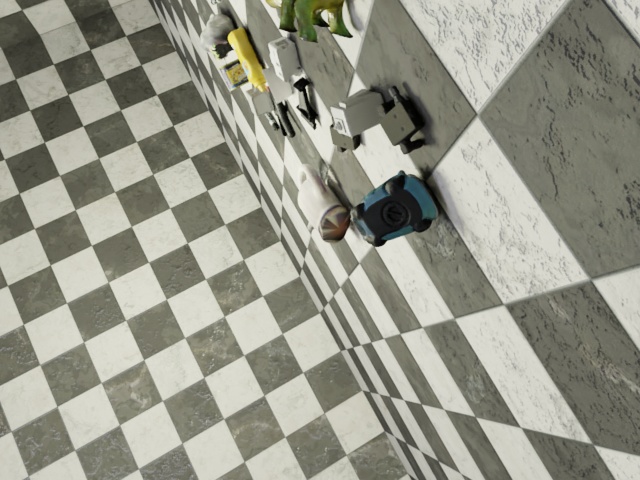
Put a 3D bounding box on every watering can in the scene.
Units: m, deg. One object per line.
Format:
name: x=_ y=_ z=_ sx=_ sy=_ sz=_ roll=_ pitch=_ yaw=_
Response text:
watering can: x=0.005 y=-0.078 z=1.545 sx=0.228 sy=0.104 sz=0.339 roll=55 pitch=165 yaw=33

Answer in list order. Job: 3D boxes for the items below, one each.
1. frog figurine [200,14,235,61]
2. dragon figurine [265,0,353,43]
frog figurine: x=-0.339 y=-0.687 z=1.686 sx=0.135 sy=0.123 sz=0.161 roll=-37 pitch=69 yaw=45
dragon figurine: x=-0.020 y=-0.467 z=0.849 sx=0.417 sy=0.123 sz=0.237 roll=49 pitch=145 yaw=45
